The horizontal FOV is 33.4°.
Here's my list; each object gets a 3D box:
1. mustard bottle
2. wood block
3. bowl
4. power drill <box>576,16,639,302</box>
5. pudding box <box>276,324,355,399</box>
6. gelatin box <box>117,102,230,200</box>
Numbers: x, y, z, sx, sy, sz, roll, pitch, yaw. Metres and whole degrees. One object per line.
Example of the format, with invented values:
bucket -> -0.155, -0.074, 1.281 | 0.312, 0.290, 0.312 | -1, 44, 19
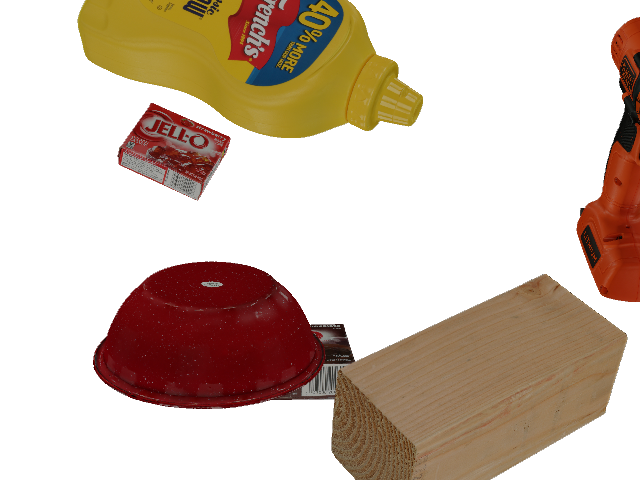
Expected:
mustard bottle -> -0.032, -0.108, 0.598 | 0.192, 0.096, 0.058 | 25, -30, 13
wood block -> 0.118, 0.115, 0.800 | 0.205, 0.090, 0.091 | -21, 43, -29
bowl -> -0.076, 0.055, 0.736 | 0.162, 0.055, 0.162 | 1, 19, -1
power drill -> 0.243, -0.048, 0.786 | 0.057, 0.188, 0.184 | 4, 36, -1
pudding box -> -0.029, 0.106, 0.944 | 0.113, 0.039, 0.090 | 1, 18, -6
gelatin box -> -0.143, -0.089, 1.047 | 0.089, 0.073, 0.030 | 25, -42, 1
